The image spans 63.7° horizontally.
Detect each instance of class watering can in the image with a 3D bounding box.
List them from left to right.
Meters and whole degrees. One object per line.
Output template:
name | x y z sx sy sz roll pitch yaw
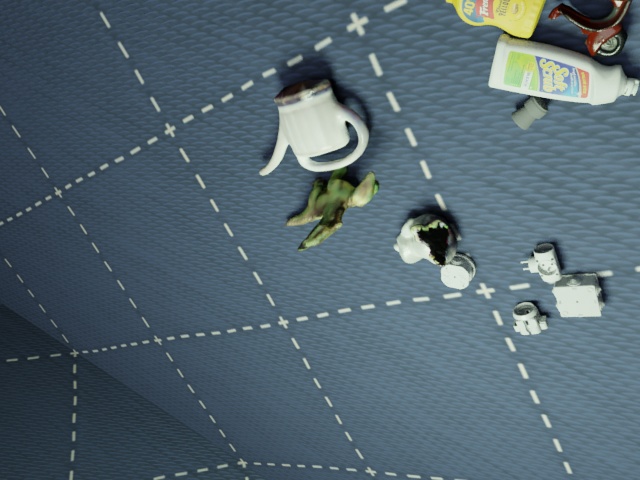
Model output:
watering can | -0.048 -0.265 1.254 0.346 0.106 0.221 -6 115 34

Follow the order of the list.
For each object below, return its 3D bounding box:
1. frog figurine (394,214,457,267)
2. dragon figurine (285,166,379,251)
frog figurine | 0.258 0.006 1.268 0.137 0.124 0.158 33 168 -3
dragon figurine | 0.004 -0.064 1.268 0.121 0.248 0.404 46 130 -11
